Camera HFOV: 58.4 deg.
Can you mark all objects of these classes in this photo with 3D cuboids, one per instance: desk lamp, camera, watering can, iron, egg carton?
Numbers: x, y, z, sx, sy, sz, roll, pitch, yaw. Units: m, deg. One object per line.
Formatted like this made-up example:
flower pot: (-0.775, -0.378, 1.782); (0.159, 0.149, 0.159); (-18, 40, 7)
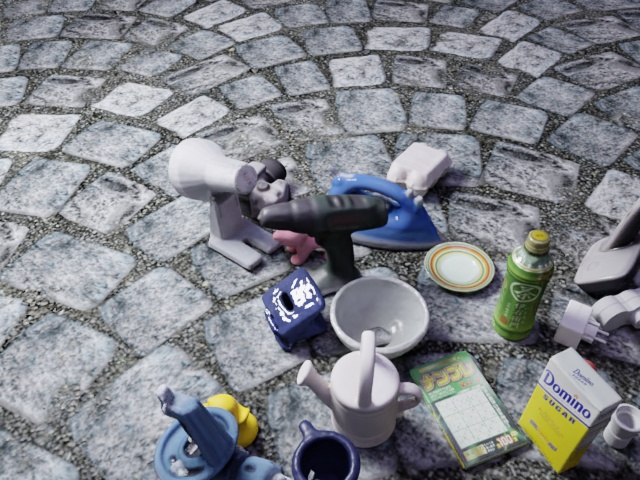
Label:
desk lamp: (-0.184, -0.082, 1.123); (0.202, 0.214, 0.118); (27, 51, 27)
camera: (-0.117, -0.122, 1.244); (0.142, 0.101, 0.137); (19, 48, 21)
watering can: (0.057, 0.211, 0.825); (0.173, 0.194, 0.100); (-11, 45, -9)
iron: (0.126, -0.070, 1.151); (0.257, 0.141, 0.119); (14, 46, 16)
egg carton: (0.224, -0.159, 1.293); (0.107, 0.069, 0.150); (26, 51, 26)

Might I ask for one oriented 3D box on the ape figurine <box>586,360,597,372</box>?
ape figurine: (0.398, 0.219, 0.879); (0.076, 0.092, 0.077); (-9, 44, -7)

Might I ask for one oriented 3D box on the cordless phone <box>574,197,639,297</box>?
cordless phone: (0.538, 0.006, 1.027); (0.094, 0.185, 0.148); (23, 49, 24)

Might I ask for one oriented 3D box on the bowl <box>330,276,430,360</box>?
bowl: (0.100, 0.145, 0.979); (0.167, 0.075, 0.167); (-1, 44, 1)

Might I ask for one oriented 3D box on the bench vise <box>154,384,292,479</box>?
bench vise: (-0.130, 0.267, 0.756); (0.207, 0.220, 0.121); (3, 44, 6)

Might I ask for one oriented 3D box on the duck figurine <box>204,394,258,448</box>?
duck figurine: (-0.147, 0.263, 0.857); (0.104, 0.086, 0.077); (10, 45, 12)

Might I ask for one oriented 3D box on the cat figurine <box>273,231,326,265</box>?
cat figurine: (-0.031, -0.013, 1.116); (0.128, 0.118, 0.067); (-12, 45, -10)

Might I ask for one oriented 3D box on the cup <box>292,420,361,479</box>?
cup: (0.002, 0.316, 0.791); (0.092, 0.095, 0.117); (-22, 47, -19)

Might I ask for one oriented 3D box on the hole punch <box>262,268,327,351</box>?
hole punch: (-0.047, 0.119, 0.999); (0.101, 0.091, 0.108); (-19, 46, -17)

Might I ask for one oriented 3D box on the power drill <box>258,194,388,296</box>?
power drill: (0.009, 0.004, 1.031); (0.230, 0.209, 0.075); (-14, 45, -12)
